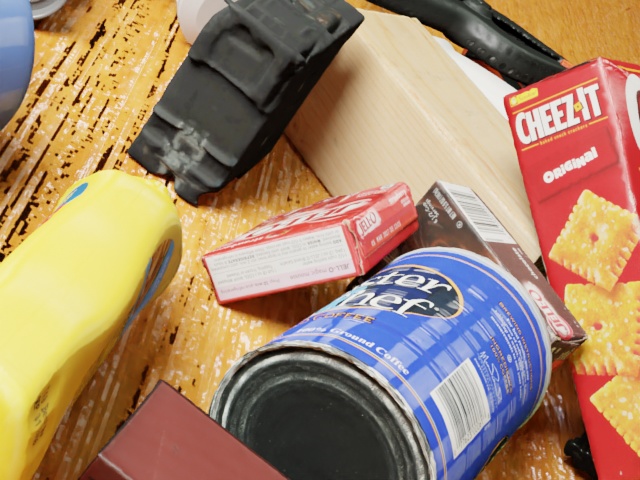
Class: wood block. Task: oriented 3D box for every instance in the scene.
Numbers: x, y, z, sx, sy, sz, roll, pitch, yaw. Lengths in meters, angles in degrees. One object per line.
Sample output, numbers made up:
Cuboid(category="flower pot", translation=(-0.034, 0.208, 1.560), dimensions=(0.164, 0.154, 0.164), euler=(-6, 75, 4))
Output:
Cuboid(category="wood block", translation=(0.071, -0.042, 0.671), dimensions=(0.090, 0.091, 0.206), euler=(-5, 51, -48))

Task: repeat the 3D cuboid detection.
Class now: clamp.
Cuboid(category="clamp", translation=(0.109, -0.178, 0.834), dimensions=(0.209, 0.036, 0.164), euler=(26, 26, -18))

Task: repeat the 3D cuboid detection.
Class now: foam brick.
Cuboid(category="foam brick", translation=(-0.050, 0.102, 0.393), dimensions=(0.078, 0.053, 0.051), euler=(39, 31, 1))

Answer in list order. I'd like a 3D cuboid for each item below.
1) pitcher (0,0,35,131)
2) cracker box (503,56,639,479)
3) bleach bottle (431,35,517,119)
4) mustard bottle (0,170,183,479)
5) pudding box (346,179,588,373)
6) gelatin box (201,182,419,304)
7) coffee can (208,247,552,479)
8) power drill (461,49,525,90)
Cuboid(category="pitcher", translation=(-0.209, -0.062, 0.375), dimensions=(0.242, 0.145, 0.149), euler=(-28, 98, -60))
Cuboid(category="cracker box", translation=(0.197, 0.015, 0.594), dimensions=(0.163, 0.072, 0.214), euler=(-1, 76, -46))
Cuboid(category="bleach bottle", translation=(0.110, -0.061, 0.750), dimensions=(0.251, 0.103, 0.068), euler=(41, 24, 21))
Cuboid(category="mustard bottle", translation=(-0.097, 0.025, 0.404), dimensions=(0.058, 0.096, 0.191), euler=(34, 31, -4))
Cuboid(category="pudding box", translation=(0.075, 0.038, 0.570), dimensions=(0.039, 0.090, 0.113), euler=(6, 43, -45))
Cuboid(category="gelatin box", translation=(-0.003, 0.001, 0.541), dimensions=(0.073, 0.089, 0.030), euler=(-33, 106, -57))
Cuboid(category="coffee can", translation=(0.032, 0.070, 0.471), dimensions=(0.103, 0.103, 0.140), euler=(45, 32, 11))
Cuboid(category="power drill", translation=(0.152, -0.104, 0.873), dimensions=(0.184, 0.057, 0.187), euler=(48, 29, 23))
